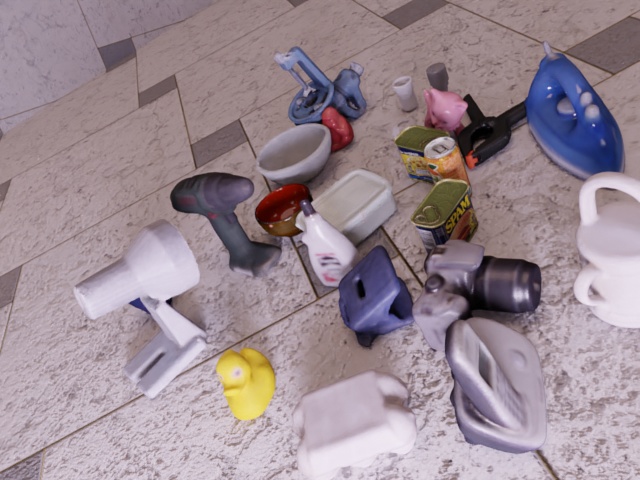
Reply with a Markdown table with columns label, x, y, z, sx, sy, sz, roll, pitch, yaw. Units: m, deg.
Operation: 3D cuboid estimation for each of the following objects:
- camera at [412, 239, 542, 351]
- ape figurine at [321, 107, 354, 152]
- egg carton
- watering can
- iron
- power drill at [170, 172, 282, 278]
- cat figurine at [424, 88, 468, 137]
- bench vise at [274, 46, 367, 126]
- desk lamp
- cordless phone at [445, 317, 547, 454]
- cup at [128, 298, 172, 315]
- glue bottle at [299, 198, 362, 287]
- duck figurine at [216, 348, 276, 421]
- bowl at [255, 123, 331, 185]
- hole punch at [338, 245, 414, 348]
| label | x | y | z | sx | sy | sz | roll | pitch | yaw |
| --- | --- | --- | --- | --- | --- | --- | --- | --- | --- |
| camera | 0.203 | 0.062 | 0.733 | 0.136 | 0.101 | 0.143 | 2 | 47 | 35 |
| ape figurine | 0.030 | -0.237 | 1.205 | 0.076 | 0.092 | 0.077 | -45 | 39 | -20 |
| egg carton | 0.039 | 0.219 | 0.682 | 0.150 | 0.070 | 0.107 | -23 | 37 | 8 |
| watering can | 0.343 | -0.004 | 0.640 | 0.100 | 0.195 | 0.173 | 7 | 50 | 38 |
| iron | 0.396 | -0.203 | 0.883 | 0.118 | 0.142 | 0.258 | -20 | 38 | 12 |
| power drill | -0.154 | -0.034 | 0.989 | 0.228 | 0.209 | 0.076 | 10 | 52 | 40 |
| cat figurine | 0.227 | -0.239 | 1.056 | 0.067 | 0.118 | 0.127 | -29 | 37 | 0 |
| bench vise | -0.007 | -0.338 | 1.239 | 0.121 | 0.220 | 0.208 | 11 | 52 | 41 |
| desk lamp | -0.265 | 0.101 | 0.899 | 0.117 | 0.214 | 0.203 | 20 | 58 | 45 |
| cordless phone | 0.177 | 0.125 | 0.606 | 0.094 | 0.185 | 0.147 | -12 | 40 | 22 |
| cup | -0.308 | 0.083 | 1.049 | 0.091 | 0.095 | 0.118 | 6 | 49 | 38 |
| glue bottle | 0.008 | 0.003 | 0.869 | 0.078 | 0.174 | 0.037 | -8 | 42 | 26 |
| duck figurine | -0.112 | 0.188 | 0.804 | 0.077 | 0.086 | 0.104 | -17 | 38 | 16 |
| bowl | -0.044 | -0.164 | 1.182 | 0.167 | 0.075 | 0.167 | -18 | 38 | 15 |
| hole punch | 0.072 | 0.077 | 0.809 | 0.101 | 0.091 | 0.108 | -24 | 37 | 7 |
